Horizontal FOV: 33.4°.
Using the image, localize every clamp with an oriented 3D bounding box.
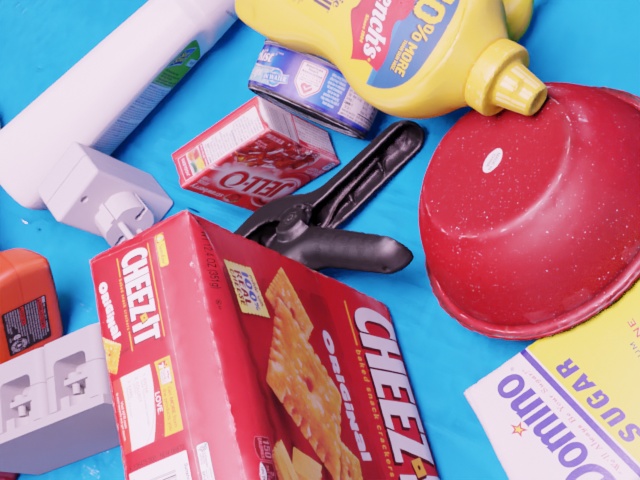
[{"bbox_3d":[-0.004,0.001,0.671,0.172,0.039,0.120,-32,28,26],"label":"clamp"}]

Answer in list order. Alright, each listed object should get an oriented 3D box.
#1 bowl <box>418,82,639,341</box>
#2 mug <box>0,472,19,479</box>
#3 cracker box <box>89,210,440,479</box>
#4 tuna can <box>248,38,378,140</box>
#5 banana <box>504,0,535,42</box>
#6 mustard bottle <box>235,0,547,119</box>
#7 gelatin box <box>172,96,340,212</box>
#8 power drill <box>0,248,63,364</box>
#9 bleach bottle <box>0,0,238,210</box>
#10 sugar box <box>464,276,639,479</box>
[{"bbox_3d":[0.110,-0.029,0.585,0.162,0.055,0.162,-26,47,31],"label":"bowl"},{"bbox_3d":[-0.284,0.162,0.800,0.117,0.081,0.093,-45,56,15],"label":"mug"},{"bbox_3d":[-0.016,0.094,0.559,0.072,0.213,0.164,-26,63,23],"label":"cracker box"},{"bbox_3d":[-0.003,-0.096,0.687,0.086,0.086,0.034,25,93,36],"label":"tuna can"},{"bbox_3d":[0.050,-0.140,0.679,0.198,0.037,0.069,4,95,23],"label":"banana"},{"bbox_3d":[0.044,-0.122,0.595,0.192,0.058,0.096,37,101,26],"label":"mustard bottle"},{"bbox_3d":[-0.040,-0.052,0.697,0.073,0.089,0.030,-30,65,23],"label":"gelatin box"},{"bbox_3d":[-0.266,-0.009,0.802,0.057,0.184,0.188,-28,55,-25],"label":"power drill"},{"bbox_3d":[-0.135,-0.128,0.790,0.251,0.102,0.068,-42,92,8],"label":"bleach bottle"},{"bbox_3d":[0.169,0.071,0.546,0.176,0.048,0.093,-38,57,17],"label":"sugar box"}]
